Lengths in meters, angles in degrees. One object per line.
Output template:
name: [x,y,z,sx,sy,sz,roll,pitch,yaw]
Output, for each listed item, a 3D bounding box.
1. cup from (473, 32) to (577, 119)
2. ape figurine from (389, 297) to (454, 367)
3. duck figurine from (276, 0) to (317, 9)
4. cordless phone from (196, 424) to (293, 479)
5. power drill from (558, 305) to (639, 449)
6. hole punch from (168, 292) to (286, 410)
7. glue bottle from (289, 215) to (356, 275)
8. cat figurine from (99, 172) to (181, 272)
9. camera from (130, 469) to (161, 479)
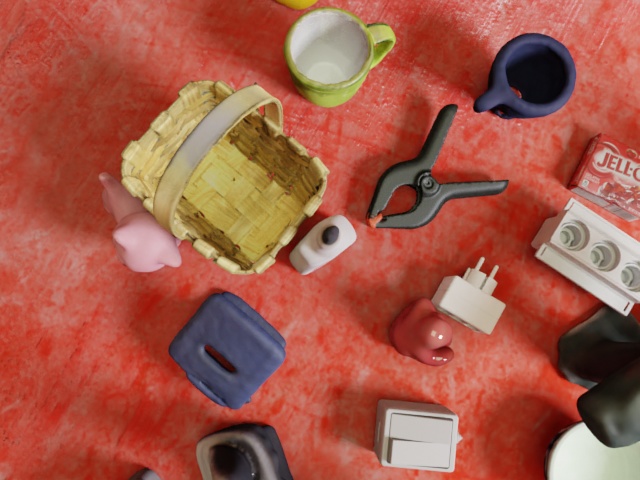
cup: [0.216,-0.167,0.650,0.118,0.095,0.092,-31,87,-5]
ape figurine: [0.117,0.101,0.623,0.076,0.092,0.078,-1,85,-3]
duck figurine: [-0.038,-0.327,0.653,0.077,0.086,0.104,-37,88,-5]
cordless phone: [-0.071,0.262,0.551,0.094,0.185,0.147,-24,87,-5]
power drill: [0.342,0.114,0.576,0.230,0.208,0.075,-34,87,-5]
hole punch: [-0.097,0.120,0.609,0.108,0.091,0.101,40,84,1]
glue bottle: [0.005,0.002,0.584,0.078,0.173,0.037,-38,88,-5]
cat figurine: [-0.193,-0.016,0.602,0.067,0.117,0.128,-30,87,-5]
camera: [-0.189,0.337,0.580,0.137,0.100,0.143,-41,88,-6]
